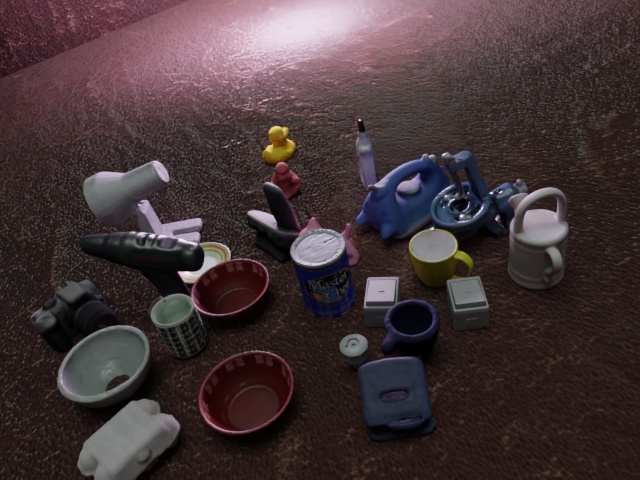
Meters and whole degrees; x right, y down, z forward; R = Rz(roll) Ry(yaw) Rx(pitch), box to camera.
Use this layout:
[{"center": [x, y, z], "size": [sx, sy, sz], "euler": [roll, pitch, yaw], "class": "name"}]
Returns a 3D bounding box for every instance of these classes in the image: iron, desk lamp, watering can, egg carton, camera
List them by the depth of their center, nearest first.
[{"center": [-0.301, 0.328, 0.909], "size": [0.107, 0.069, 0.150], "euler": [23, 51, 35], "class": "egg carton"}, {"center": [0.387, -0.016, 1.031], "size": [0.101, 0.194, 0.172], "euler": [-27, 41, -17], "class": "watering can"}, {"center": [-0.482, 0.152, 1.143], "size": [0.136, 0.101, 0.143], "euler": [23, 51, 36], "class": "camera"}, {"center": [0.195, -0.114, 1.241], "size": [0.259, 0.142, 0.118], "euler": [-35, 44, -25], "class": "iron"}, {"center": [-0.397, -0.074, 1.299], "size": [0.203, 0.214, 0.118], "euler": [-12, 39, 2], "class": "desk lamp"}]

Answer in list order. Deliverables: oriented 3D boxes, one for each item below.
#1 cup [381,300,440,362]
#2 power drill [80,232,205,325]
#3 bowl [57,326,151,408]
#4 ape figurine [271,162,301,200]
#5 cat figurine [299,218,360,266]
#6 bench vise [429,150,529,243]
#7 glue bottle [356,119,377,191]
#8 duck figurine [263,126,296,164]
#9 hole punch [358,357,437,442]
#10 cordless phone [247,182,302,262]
[{"center": [0.148, 0.170, 0.954], "size": [0.118, 0.095, 0.091], "euler": [-38, 45, -27], "class": "cup"}, {"center": [-0.325, 0.069, 1.113], "size": [0.229, 0.209, 0.075], "euler": [-4, 40, 11], "class": "power drill"}, {"center": [-0.375, 0.239, 1.030], "size": [0.167, 0.075, 0.167], "euler": [-8, 40, 7], "class": "bowl"}, {"center": [-0.088, -0.147, 1.397], "size": [0.077, 0.092, 0.076], "euler": [-7, 40, 7], "class": "ape figurine"}, {"center": [0.011, 0.004, 1.170], "size": [0.128, 0.118, 0.067], "euler": [-17, 40, -5], "class": "cat figurine"}, {"center": [0.303, -0.099, 1.132], "size": [0.208, 0.220, 0.121], "euler": [-29, 42, -19], "class": "bench vise"}, {"center": [0.107, -0.205, 1.349], "size": [0.037, 0.173, 0.078], "euler": [-12, 39, 1], "class": "glue bottle"}, {"center": [-0.117, -0.263, 1.547], "size": [0.077, 0.086, 0.105], "euler": [23, 51, 36], "class": "duck figurine"}, {"center": [0.117, 0.243, 0.878], "size": [0.108, 0.091, 0.101], "euler": [-10, 39, 4], "class": "hole punch"}, {"center": [-0.100, -0.060, 1.223], "size": [0.147, 0.185, 0.094], "euler": [26, 53, 37], "class": "cordless phone"}]
